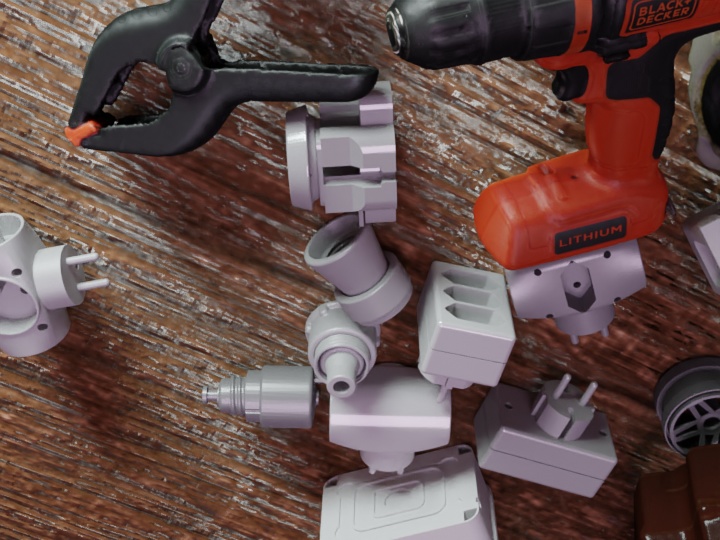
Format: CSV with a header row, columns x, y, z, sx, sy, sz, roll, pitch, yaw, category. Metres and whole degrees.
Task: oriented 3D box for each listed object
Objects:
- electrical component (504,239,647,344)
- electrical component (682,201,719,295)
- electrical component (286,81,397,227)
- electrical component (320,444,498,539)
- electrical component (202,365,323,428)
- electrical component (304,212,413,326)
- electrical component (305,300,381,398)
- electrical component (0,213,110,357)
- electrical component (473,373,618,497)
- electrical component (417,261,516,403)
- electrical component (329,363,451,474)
x,y,z,sx,sy,sz,roll,pitch,yaw,category
0.131,0.012,0.646,0.077,0.043,0.079,-15,123,10,electrical component
0.284,-0.021,0.578,0.186,0.060,0.105,-27,95,7,electrical component
-0.010,-0.062,0.588,0.057,0.058,0.078,-4,125,-1,electrical component
0.035,0.176,0.737,0.113,0.078,0.057,-16,120,11,electrical component
-0.062,0.082,0.695,0.078,0.040,0.040,1,124,-1,electrical component
0.000,0.000,0.637,0.045,0.045,0.055,-27,120,17,electrical component
-0.011,0.052,0.662,0.048,0.062,0.048,0,124,0,electrical component
-0.190,0.006,0.642,0.079,0.044,0.077,-10,124,7,electrical component
0.128,0.098,0.701,0.083,0.047,0.075,17,123,-11,electrical component
0.058,0.046,0.656,0.047,0.065,0.076,12,124,-7,electrical component
0.019,0.105,0.708,0.077,0.044,0.079,1,124,0,electrical component
